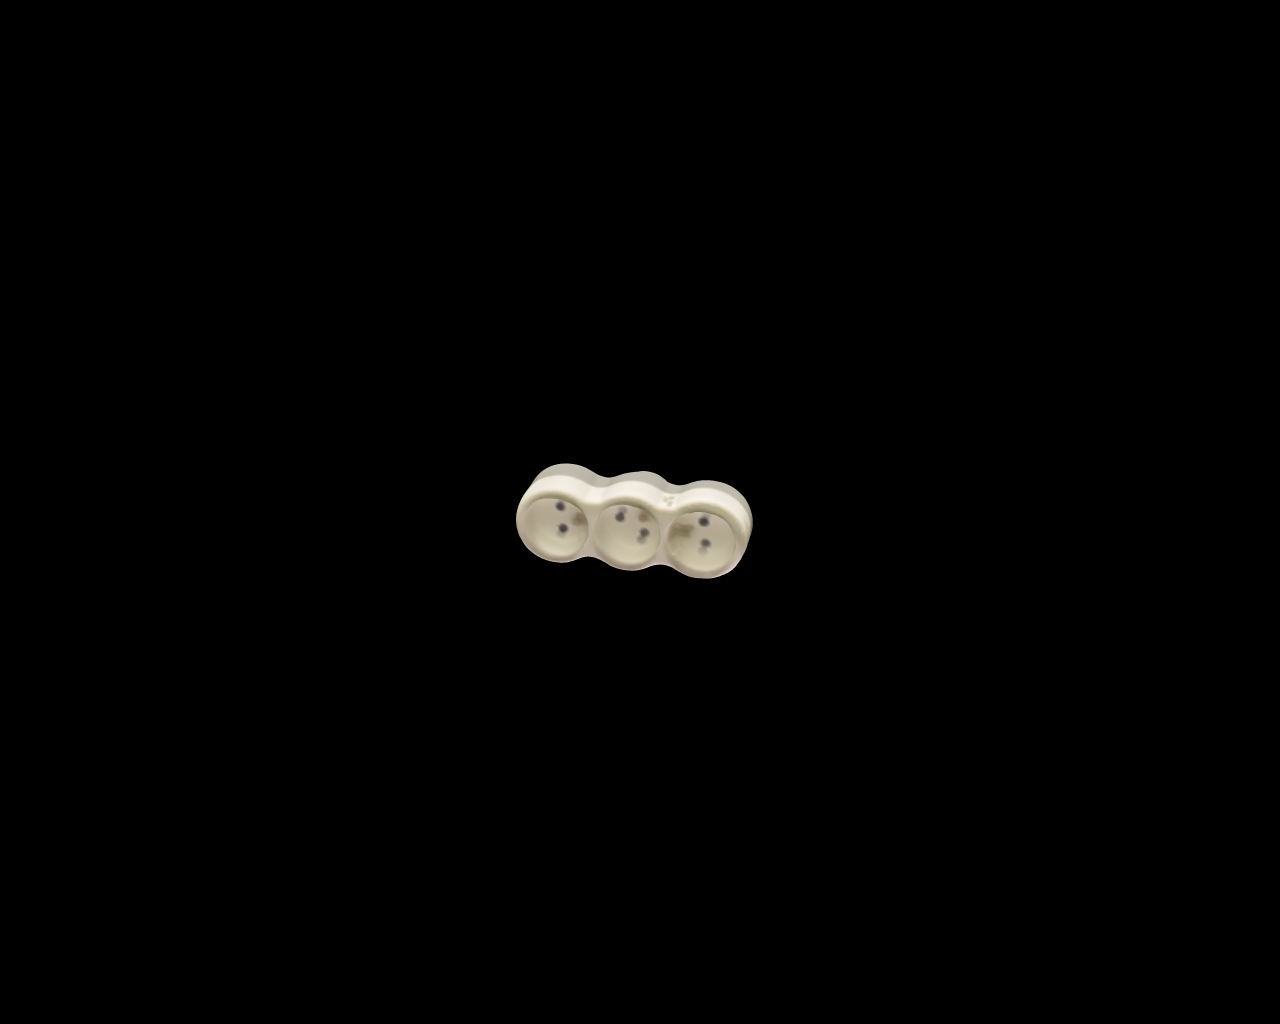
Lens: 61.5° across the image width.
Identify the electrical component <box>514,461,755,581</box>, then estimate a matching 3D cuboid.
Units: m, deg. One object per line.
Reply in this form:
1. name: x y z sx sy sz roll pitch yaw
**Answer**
1. electrical component: 0.001 -0.003 0.650 0.138 0.052 0.074 6 28 12
